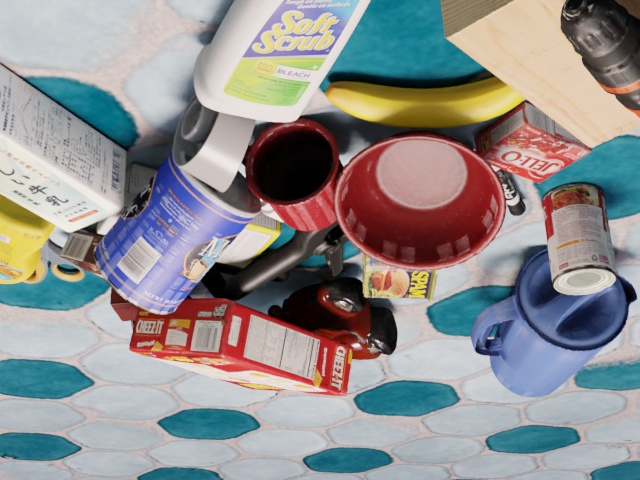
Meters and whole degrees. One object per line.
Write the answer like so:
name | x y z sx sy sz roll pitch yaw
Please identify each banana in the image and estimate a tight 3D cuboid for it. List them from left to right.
banana | 0.107 -0.131 0.968 0.198 0.037 0.069 -8 134 10

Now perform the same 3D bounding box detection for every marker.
marker | 0.194 -0.057 1.120 0.020 0.020 0.121 -12 150 20

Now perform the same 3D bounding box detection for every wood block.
wood block | 0.191 -0.166 0.842 0.090 0.091 0.205 -25 143 36

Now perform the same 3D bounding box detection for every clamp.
clamp | -0.135 0.031 1.257 0.171 0.039 0.120 24 139 -28
clamp | -0.008 0.001 1.162 0.164 0.036 0.210 -17 159 -33

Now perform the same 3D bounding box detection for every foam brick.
foam brick | -0.211 0.064 1.301 0.078 0.051 0.053 -4 151 6

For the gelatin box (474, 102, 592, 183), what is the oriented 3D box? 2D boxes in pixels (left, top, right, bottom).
gelatin box | 0.208 -0.093 1.043 0.089 0.030 0.073 18 147 -30

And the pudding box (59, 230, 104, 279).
pudding box | -0.223 0.028 1.203 0.114 0.039 0.090 13 165 41

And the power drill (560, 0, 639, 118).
power drill | 0.270 -0.177 0.763 0.188 0.057 0.184 -50 136 11

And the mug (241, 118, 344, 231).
mug | -0.027 -0.063 1.044 0.117 0.093 0.081 18 164 23

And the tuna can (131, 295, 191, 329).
tuna can | -0.193 0.102 1.336 0.086 0.086 0.034 0 150 -2

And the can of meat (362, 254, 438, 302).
can of meat | 0.092 0.030 1.242 0.084 0.057 0.102 1 151 1

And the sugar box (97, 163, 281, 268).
sugar box | -0.140 -0.024 1.146 0.176 0.048 0.093 18 144 -25

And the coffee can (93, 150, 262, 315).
coffee can | -0.139 -0.012 1.040 0.102 0.103 0.140 25 114 -40

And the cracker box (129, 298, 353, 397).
cracker box | -0.090 0.127 1.262 0.164 0.072 0.213 -3 161 42

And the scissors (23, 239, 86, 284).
scissors | -0.303 0.006 1.227 0.096 0.016 0.202 11 150 -22

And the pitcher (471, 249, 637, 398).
pitcher | 0.276 0.115 1.335 0.149 0.145 0.243 31 157 11

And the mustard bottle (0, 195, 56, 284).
mustard bottle | -0.348 0.000 1.161 0.096 0.058 0.192 31 145 -8

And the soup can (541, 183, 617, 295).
soup can | 0.277 0.000 1.141 0.068 0.102 0.068 -1 153 -1

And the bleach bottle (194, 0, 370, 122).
bleach bottle | -0.016 -0.190 0.824 0.102 0.068 0.251 10 148 -19

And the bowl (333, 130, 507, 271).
bowl | 0.095 -0.048 1.014 0.162 0.055 0.162 5 131 5
